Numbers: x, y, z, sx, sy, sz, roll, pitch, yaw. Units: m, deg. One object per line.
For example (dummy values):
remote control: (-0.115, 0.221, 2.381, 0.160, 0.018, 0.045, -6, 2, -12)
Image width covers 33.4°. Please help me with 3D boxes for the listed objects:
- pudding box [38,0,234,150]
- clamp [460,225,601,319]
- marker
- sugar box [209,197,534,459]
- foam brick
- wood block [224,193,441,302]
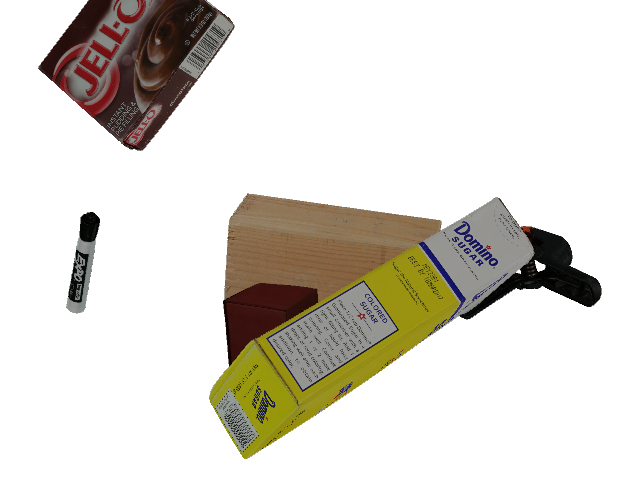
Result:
pudding box: (-0.127, -0.133, 0.739, 0.090, 0.113, 0.039, 40, 4, 18)
clamp: (0.191, 0.025, 0.937, 0.120, 0.039, 0.171, 2, 23, 20)
marker: (-0.233, 0.022, 1.050, 0.020, 0.121, 0.020, 12, 36, -9)
sugar box: (0.029, 0.046, 0.576, 0.175, 0.048, 0.093, -26, -14, -30)
foam brick: (-0.033, 0.075, 0.769, 0.051, 0.078, 0.052, 4, 16, 27)
wood block: (0.013, 0.020, 1.091, 0.206, 0.091, 0.090, 9, 22, 7)
